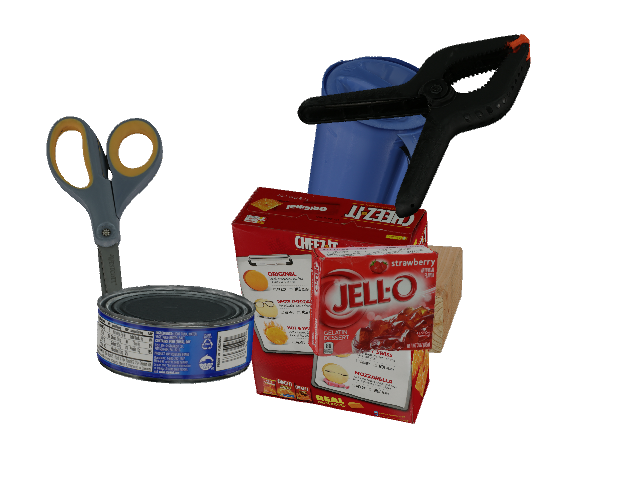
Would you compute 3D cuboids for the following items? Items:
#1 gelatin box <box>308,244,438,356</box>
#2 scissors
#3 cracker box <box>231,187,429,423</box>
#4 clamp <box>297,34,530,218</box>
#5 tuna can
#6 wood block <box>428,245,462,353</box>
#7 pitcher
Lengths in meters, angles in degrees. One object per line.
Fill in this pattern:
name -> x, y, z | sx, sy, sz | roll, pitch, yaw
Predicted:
gelatin box -> 0.037, 0.042, 0.762 | 0.089, 0.073, 0.030 | -2, 14, -15
scissors -> -0.143, -0.016, 0.793 | 0.096, 0.202, 0.016 | -22, -24, -15
cracker box -> 0.016, 0.061, 0.991 | 0.164, 0.214, 0.072 | 8, 39, 17
clamp -> 0.104, -0.112, 0.933 | 0.210, 0.165, 0.036 | -27, -38, -8
tuna can -> -0.079, 0.050, 0.583 | 0.086, 0.034, 0.086 | 4, 10, -1
wood block -> 0.157, 0.084, 1.616 | 0.091, 0.090, 0.206 | 4, 21, 14
pitcher -> 0.053, -0.072, 1.213 | 0.145, 0.243, 0.149 | 19, 44, 7
